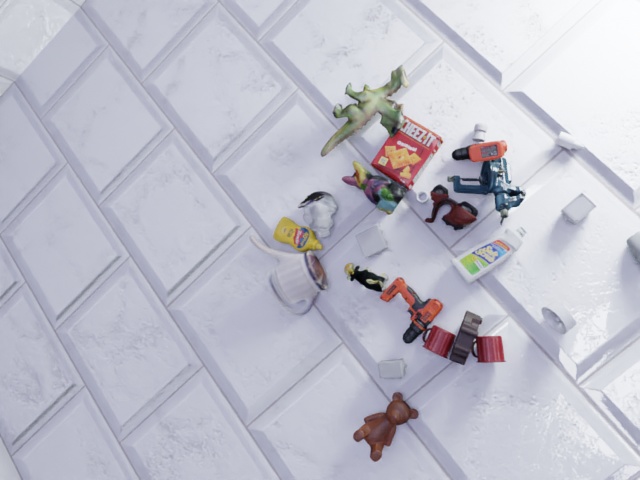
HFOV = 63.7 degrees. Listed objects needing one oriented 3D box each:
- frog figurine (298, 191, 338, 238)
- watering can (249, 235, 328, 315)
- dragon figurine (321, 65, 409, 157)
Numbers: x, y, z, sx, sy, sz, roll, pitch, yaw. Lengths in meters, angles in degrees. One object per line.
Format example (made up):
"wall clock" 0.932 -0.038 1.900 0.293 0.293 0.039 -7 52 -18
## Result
"frog figurine" 0.006 -0.096 1.900 0.137 0.125 0.157 -28 112 4
"watering can" -0.107 0.106 1.876 0.223 0.105 0.347 -25 93 15
"dragon figurine" 0.184 -0.442 1.841 0.245 0.121 0.410 28 92 30
